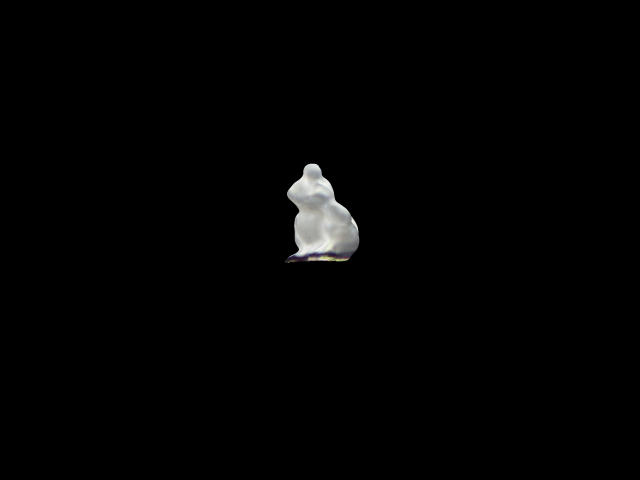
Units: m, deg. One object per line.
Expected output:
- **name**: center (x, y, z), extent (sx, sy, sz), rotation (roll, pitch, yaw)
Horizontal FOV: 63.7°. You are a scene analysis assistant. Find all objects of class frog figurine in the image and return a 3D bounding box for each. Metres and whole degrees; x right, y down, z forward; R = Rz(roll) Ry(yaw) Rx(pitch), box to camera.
- **frog figurine**: center (0.003, -0.043, 0.850), extent (0.123, 0.160, 0.136), rotation (2, -6, -18)
